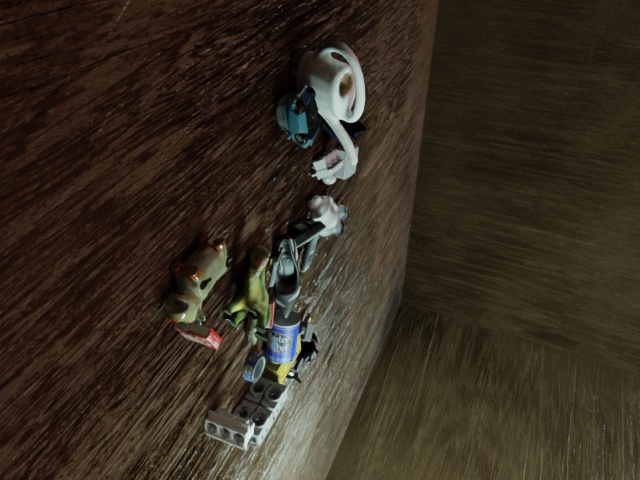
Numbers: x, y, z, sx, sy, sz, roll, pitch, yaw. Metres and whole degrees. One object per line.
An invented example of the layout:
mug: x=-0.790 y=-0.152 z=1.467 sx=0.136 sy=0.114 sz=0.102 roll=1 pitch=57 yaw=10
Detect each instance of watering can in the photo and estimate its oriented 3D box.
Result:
watering can: x=0.026 y=-0.373 z=1.384 sx=0.105 sy=0.227 sz=0.339 roll=-37 pitch=144 yaw=-31

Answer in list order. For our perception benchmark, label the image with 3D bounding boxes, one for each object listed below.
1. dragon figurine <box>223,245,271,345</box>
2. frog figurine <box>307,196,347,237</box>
dragon figurine: x=-0.166 y=0.135 z=1.407 sx=0.403 sy=0.122 sz=0.247 roll=104 pitch=2 yaw=-67
frog figurine: x=0.005 y=-0.089 z=1.761 sx=0.158 sy=0.124 sz=0.137 roll=23 pitch=90 yaw=-35
